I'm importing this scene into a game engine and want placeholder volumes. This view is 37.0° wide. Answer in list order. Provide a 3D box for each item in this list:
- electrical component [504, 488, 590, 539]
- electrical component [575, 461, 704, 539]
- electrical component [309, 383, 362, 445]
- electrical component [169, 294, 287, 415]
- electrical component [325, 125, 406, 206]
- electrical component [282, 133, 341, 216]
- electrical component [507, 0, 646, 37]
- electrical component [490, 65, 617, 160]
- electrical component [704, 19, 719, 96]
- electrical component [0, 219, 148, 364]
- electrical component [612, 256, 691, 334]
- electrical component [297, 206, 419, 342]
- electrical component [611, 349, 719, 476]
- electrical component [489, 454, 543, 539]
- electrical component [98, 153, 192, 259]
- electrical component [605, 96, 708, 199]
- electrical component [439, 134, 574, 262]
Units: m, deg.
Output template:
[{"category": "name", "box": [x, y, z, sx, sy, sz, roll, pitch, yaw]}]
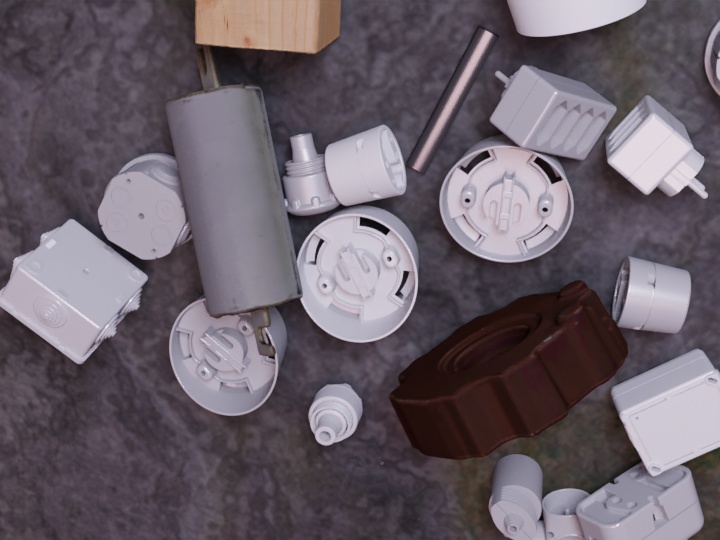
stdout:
[{"category": "electrical component", "box": [0.164, 0.233, 0.925, 0.079, 0.044, 0.077, -6, 109, 12]}, {"category": "electrical component", "box": [0.230, 0.204, 0.877, 0.095, 0.054, 0.059, -27, 108, -22]}, {"category": "electrical component", "box": [-0.023, 0.125, 0.910, 0.043, 0.062, 0.043, 4, 111, 10]}, {"category": "electrical component", "box": [-0.110, 0.065, 0.903, 0.099, 0.064, 0.099, 4, 111, 10]}, {"category": "electrical component", "box": [0.004, -0.079, 0.831, 0.047, 0.055, 0.055, -14, 107, 19]}, {"category": "electrical component", "box": [-0.041, -0.076, 0.847, 0.048, 0.048, 0.062, -8, 103, 14]}, {"category": "electrical component", "box": [0.146, -0.200, 0.736, 0.099, 0.099, 0.064, -10, 115, 15]}, {"category": "electrical component", "box": [0.129, -0.123, 0.784, 0.075, 0.083, 0.047, 47, 118, 33]}, {"category": "electrical component", "box": [0.285, -0.148, 0.751, 0.080, 0.051, 0.080, 4, 111, 10]}, {"category": "electrical component", "box": [-0.236, 0.015, 0.891, 0.100, 0.099, 0.048, 38, 126, -5]}, {"category": "electrical component", "box": [0.224, 0.021, 0.827, 0.047, 0.055, 0.055, 10, 112, 3]}, {"category": "electrical component", "box": [0.000, 0.000, 0.856, 0.099, 0.064, 0.099, 4, 111, 9]}, {"category": "electrical component", "box": [0.256, 0.108, 0.854, 0.096, 0.061, 0.061, -27, 104, 11]}, {"category": "electrical component", "box": [0.130, 0.193, 0.897, 0.043, 0.081, 0.043, 4, 111, 10]}, {"category": "electrical component", "box": [-0.169, -0.051, 0.877, 0.080, 0.051, 0.080, 4, 111, 10]}, {"category": "electrical component", "box": [0.223, -0.080, 0.782, 0.077, 0.065, 0.047, 39, 113, -5]}, {"category": "electrical component", "box": [0.111, -0.054, 0.814, 0.099, 0.064, 0.099, 4, 112, 10]}]
